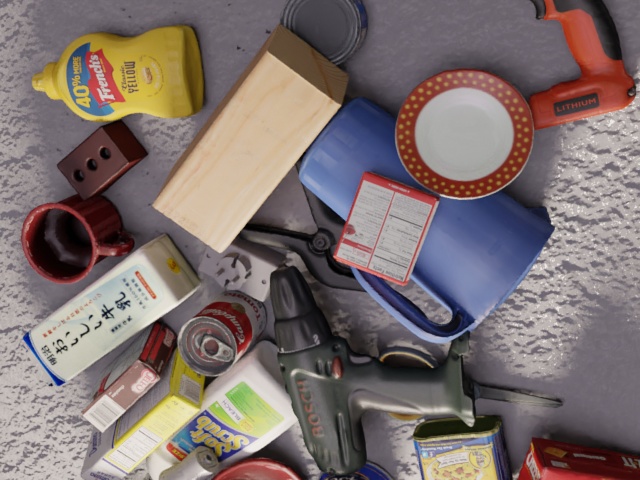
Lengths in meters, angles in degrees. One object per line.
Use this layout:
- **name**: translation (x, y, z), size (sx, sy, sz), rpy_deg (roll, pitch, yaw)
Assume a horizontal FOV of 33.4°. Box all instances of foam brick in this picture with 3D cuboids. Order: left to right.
- **foam brick**: translation (-0.243, -0.089, 1.189), size (0.078, 0.051, 0.053), rpy_deg (-37, 92, 23)

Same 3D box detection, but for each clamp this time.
- **clamp**: translation (-0.008, 0.001, 1.150), size (0.120, 0.039, 0.171), rpy_deg (-40, 92, 25)

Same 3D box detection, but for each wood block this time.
- **wood block**: translation (-0.070, -0.100, 1.073), size (0.090, 0.090, 0.206), rpy_deg (35, 116, -11)

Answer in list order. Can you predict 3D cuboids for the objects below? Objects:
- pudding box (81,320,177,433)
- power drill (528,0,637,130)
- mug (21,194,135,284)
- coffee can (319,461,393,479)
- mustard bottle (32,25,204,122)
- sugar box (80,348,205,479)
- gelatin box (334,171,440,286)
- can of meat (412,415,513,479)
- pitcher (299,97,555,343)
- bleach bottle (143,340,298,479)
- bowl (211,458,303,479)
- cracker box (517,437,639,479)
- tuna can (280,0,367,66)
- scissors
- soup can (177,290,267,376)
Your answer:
- **pudding box**: translation (-0.219, 0.156, 1.232), size (0.039, 0.090, 0.114), rpy_deg (43, 114, -14)
- **power drill**: translation (0.213, -0.203, 1.010), size (0.185, 0.057, 0.187), rpy_deg (-11, 103, 23)
- **mug**: translation (-0.265, -0.005, 1.205), size (0.117, 0.081, 0.093), rpy_deg (10, 109, 14)
- **coffee can**: translation (0.026, 0.320, 1.179), size (0.103, 0.140, 0.103), rpy_deg (5, 107, 16)
- **mustard bottle**: translation (-0.224, -0.177, 1.154), size (0.192, 0.058, 0.096), rpy_deg (-1, 105, 18)
- **sugar box**: translation (-0.204, 0.207, 1.241), size (0.048, 0.093, 0.176), rpy_deg (36, 117, -20)
- **gelatin box**: translation (0.062, -0.011, 0.995), size (0.073, 0.030, 0.089), rpy_deg (21, 98, 12)
- **can of meat**: translation (0.156, 0.241, 1.161), size (0.102, 0.057, 0.084), rpy_deg (-9, 101, 19)
- **pitcher**: translation (0.095, -0.024, 1.058), size (0.243, 0.149, 0.145), rpy_deg (38, 117, 7)
- **bleach bottle**: translation (-0.117, 0.227, 1.240), size (0.102, 0.068, 0.251), rpy_deg (44, 116, -3)
- **bowl**: translation (-0.089, 0.326, 1.236), size (0.161, 0.055, 0.162), rpy_deg (-2, 94, -27)
- **cracker box**: translation (0.273, 0.324, 1.120), size (0.164, 0.072, 0.214), rpy_deg (12, 109, -8)
- **tuna can**: translation (0.004, -0.219, 1.083), size (0.086, 0.033, 0.086), rpy_deg (5, 107, 16)
- **scissors**: translation (0.152, 0.178, 1.165), size (0.202, 0.016, 0.096), rpy_deg (22, 113, 10)
- **soup can**: translation (-0.105, 0.099, 1.175), size (0.068, 0.102, 0.068), rpy_deg (5, 107, 16)
